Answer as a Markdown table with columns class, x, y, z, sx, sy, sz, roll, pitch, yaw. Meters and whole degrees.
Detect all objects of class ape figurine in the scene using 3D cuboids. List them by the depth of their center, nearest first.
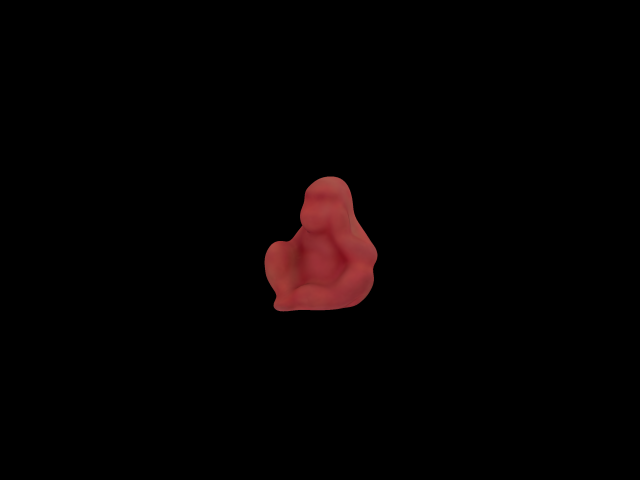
| class | x | y | z | sx | sy | sz | roll | pitch | yaw |
| --- | --- | --- | --- | --- | --- | --- | --- | --- | --- |
| ape figurine | 0.004 | 0.001 | 0.400 | 0.077 | 0.092 | 0.076 | 0 | 0 | 32 |
